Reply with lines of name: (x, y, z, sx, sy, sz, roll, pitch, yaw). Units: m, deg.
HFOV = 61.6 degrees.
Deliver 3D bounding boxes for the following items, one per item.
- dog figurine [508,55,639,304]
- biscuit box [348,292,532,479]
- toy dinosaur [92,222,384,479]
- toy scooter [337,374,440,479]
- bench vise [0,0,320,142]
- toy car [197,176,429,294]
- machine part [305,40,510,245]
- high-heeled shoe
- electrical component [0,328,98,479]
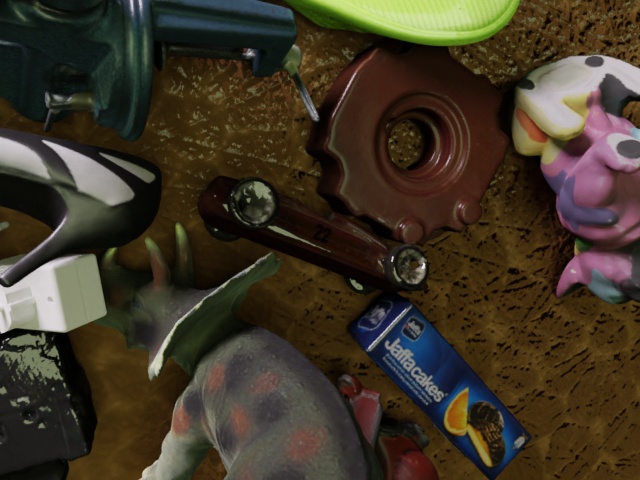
dog figurine: (0.257, -0.040, 0.509, 0.108, 0.192, 0.219, -28, 139, -13)
biscuit box: (0.114, 0.137, 0.512, 0.063, 0.059, 0.202, -44, 107, -5)
toy dinosaur: (-0.031, 0.139, 0.351, 0.131, 0.405, 0.192, -3, 122, -42)
toy scooter: (0.048, 0.197, 0.488, 0.183, 0.075, 0.135, 24, 64, -40)
bench vise: (-0.109, -0.141, 0.342, 0.240, 0.223, 0.129, -5, 67, -32)
toy car: (-0.001, -0.001, 0.441, 0.202, 0.089, 0.053, 21, 72, -19)
machine part: (0.079, -0.084, 0.470, 0.179, 0.056, 0.179, -2, 98, -16)
high-heeled shoe: (-0.231, -0.071, 0.357, 0.248, 0.086, 0.145, 40, 46, -7)
electrical component: (-0.239, 0.133, 0.412, 0.115, 0.058, 0.134, -13, 102, -12)
